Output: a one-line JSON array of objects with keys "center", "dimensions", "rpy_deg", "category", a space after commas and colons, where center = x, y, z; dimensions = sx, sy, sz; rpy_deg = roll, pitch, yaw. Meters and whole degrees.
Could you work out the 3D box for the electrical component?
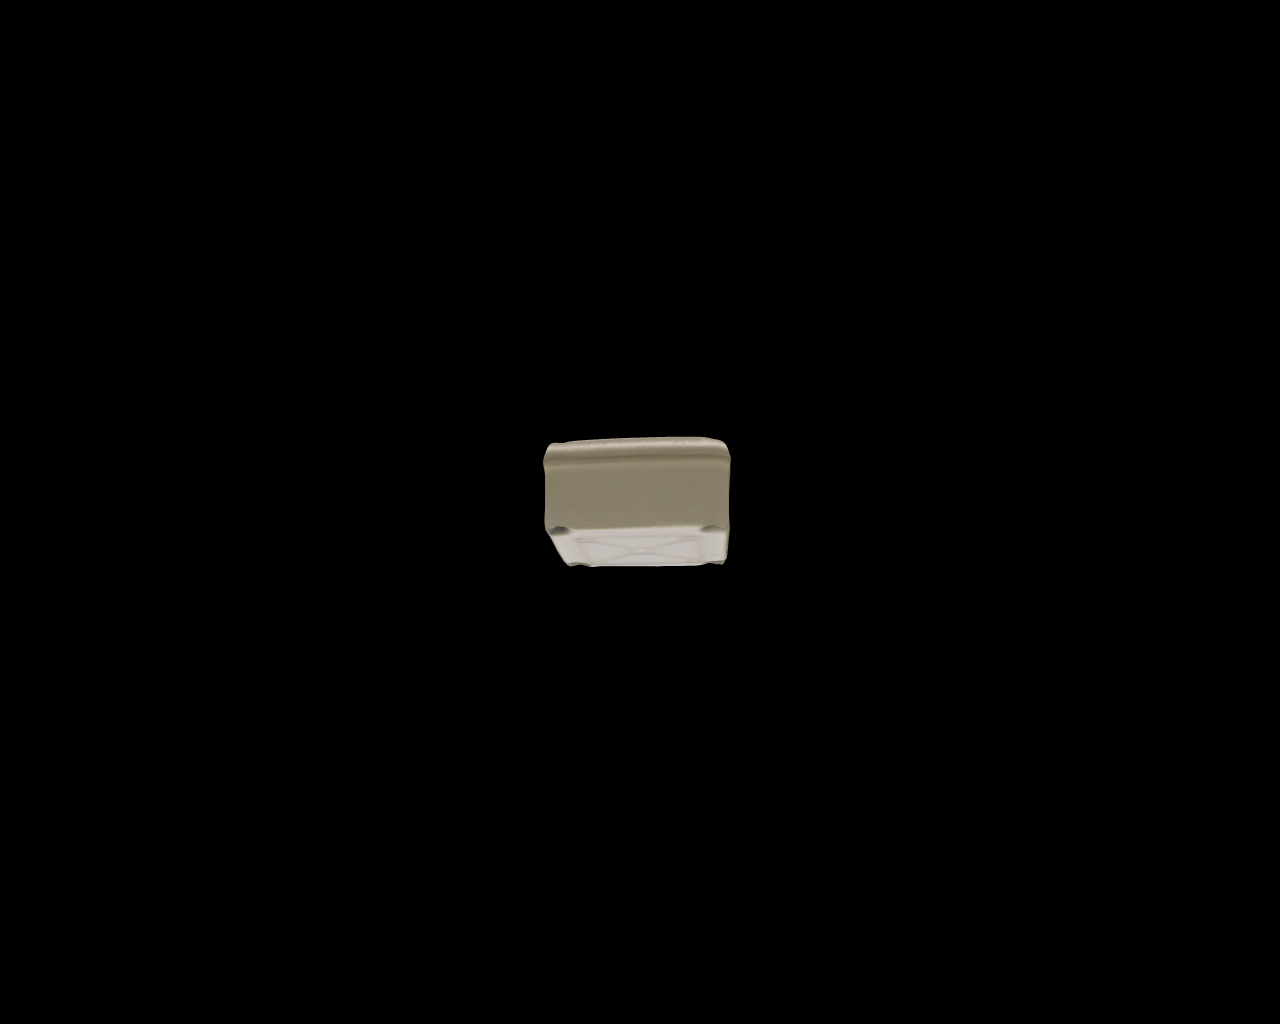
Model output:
[{"center": [0.001, -0.003, 0.650], "dimensions": [0.109, 0.056, 0.108], "rpy_deg": [-1, -15, 4], "category": "electrical component"}]
